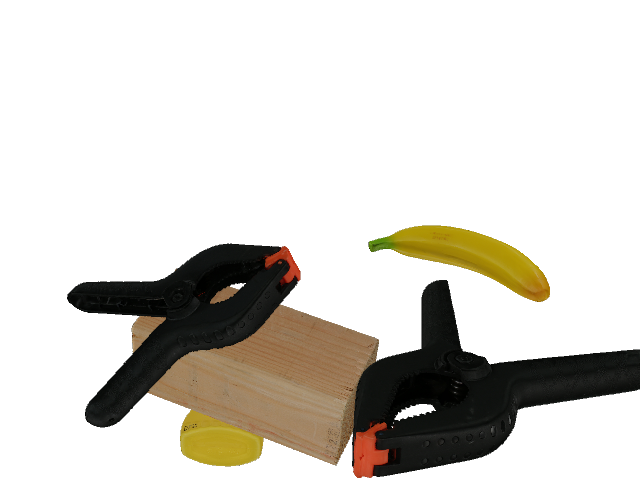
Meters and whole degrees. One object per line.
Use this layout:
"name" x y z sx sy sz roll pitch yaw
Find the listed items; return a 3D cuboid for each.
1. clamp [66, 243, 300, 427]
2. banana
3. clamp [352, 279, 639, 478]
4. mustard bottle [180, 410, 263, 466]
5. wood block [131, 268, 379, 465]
"clamp" -0.095 0.057 0.726 0.171 0.120 0.039 -19 -35 11
"banana" 0.145 0.019 1.044 0.198 0.037 0.069 15 42 36
"clamp" 0.080 0.082 0.649 0.209 0.036 0.165 -20 31 -41
"mustard bottle" -0.112 0.200 1.317 0.096 0.058 0.191 1 25 2
"wood block" -0.060 0.114 0.986 0.206 0.090 0.090 19 43 14
